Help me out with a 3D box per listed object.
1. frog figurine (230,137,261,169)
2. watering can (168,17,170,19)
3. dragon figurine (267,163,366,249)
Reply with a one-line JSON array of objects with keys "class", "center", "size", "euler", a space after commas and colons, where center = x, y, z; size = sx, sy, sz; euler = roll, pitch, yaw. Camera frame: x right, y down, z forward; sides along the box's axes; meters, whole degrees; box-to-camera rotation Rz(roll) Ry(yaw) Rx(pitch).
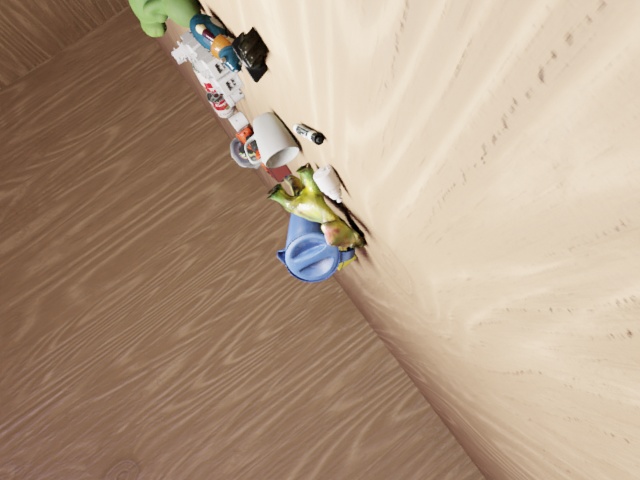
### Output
[{"class": "frog figurine", "center": [-0.277, -0.323, 1.951], "size": [0.137, 0.124, 0.158], "euler": [35, 164, -2]}, {"class": "watering can", "center": [-0.470, -0.679, 1.223], "size": [0.343, 0.104, 0.227], "euler": [54, 176, -21]}, {"class": "dragon figurine", "center": [0.004, -0.060, 1.191], "size": [0.242, 0.122, 0.413], "euler": [46, -174, -9]}]
